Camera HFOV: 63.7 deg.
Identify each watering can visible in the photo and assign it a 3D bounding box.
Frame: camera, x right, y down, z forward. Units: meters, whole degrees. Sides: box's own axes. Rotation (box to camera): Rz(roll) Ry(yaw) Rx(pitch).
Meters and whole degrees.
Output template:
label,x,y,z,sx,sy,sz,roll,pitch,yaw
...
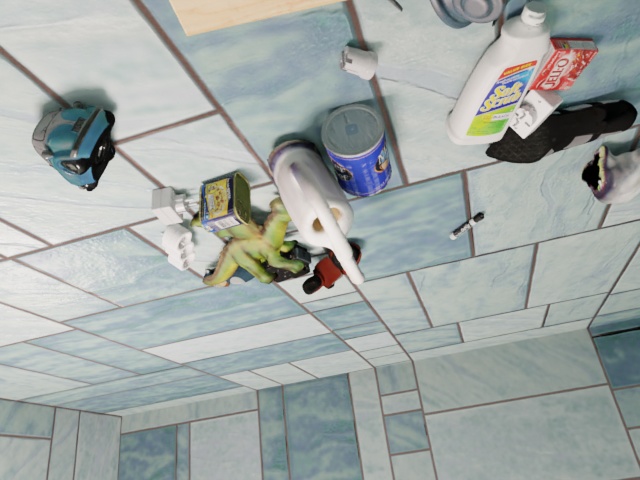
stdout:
label,x,y,z,sx,sy,sz,roll,pitch,yaw
watering can,0.003,-0.048,0.948,0.104,0.228,0.341,-28,152,0

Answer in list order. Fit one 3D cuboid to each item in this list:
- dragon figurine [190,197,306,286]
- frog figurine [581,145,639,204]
label,x,y,z,sx,sy,sz,roll,pitch,yaw
dragon figurine,-0.184,-0.001,1.160,0.407,0.125,0.239,-21,133,26
frog figurine,0.651,-0.136,1.070,0.159,0.126,0.134,2,134,7
